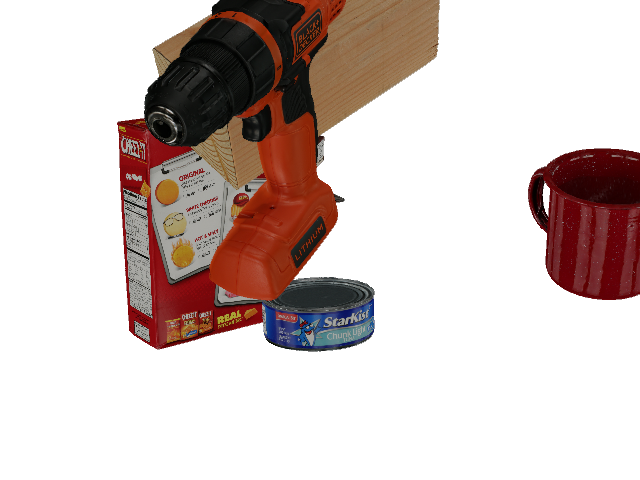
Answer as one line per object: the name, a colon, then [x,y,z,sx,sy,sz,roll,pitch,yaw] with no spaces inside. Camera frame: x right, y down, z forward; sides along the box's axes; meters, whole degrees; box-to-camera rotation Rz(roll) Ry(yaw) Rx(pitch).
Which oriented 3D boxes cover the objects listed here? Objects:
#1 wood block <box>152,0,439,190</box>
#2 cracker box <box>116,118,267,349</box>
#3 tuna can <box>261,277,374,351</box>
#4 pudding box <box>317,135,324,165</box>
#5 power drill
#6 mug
wood block: [-0.013,-0.144,0.822,0.205,0.090,0.091,-35,-31,-20]
cracker box: [-0.110,-0.018,1.046,0.163,0.214,0.072,-12,20,-36]
tuna can: [-0.002,0.055,0.803,0.086,0.034,0.086,-2,13,0]
pudding box: [-0.057,-0.099,1.291,0.090,0.039,0.113,12,33,21]
power drill: [-0.037,-0.057,0.639,0.057,0.188,0.184,19,44,21]
mug: [0.198,-0.015,0.778,0.093,0.081,0.117,-26,37,-33]
